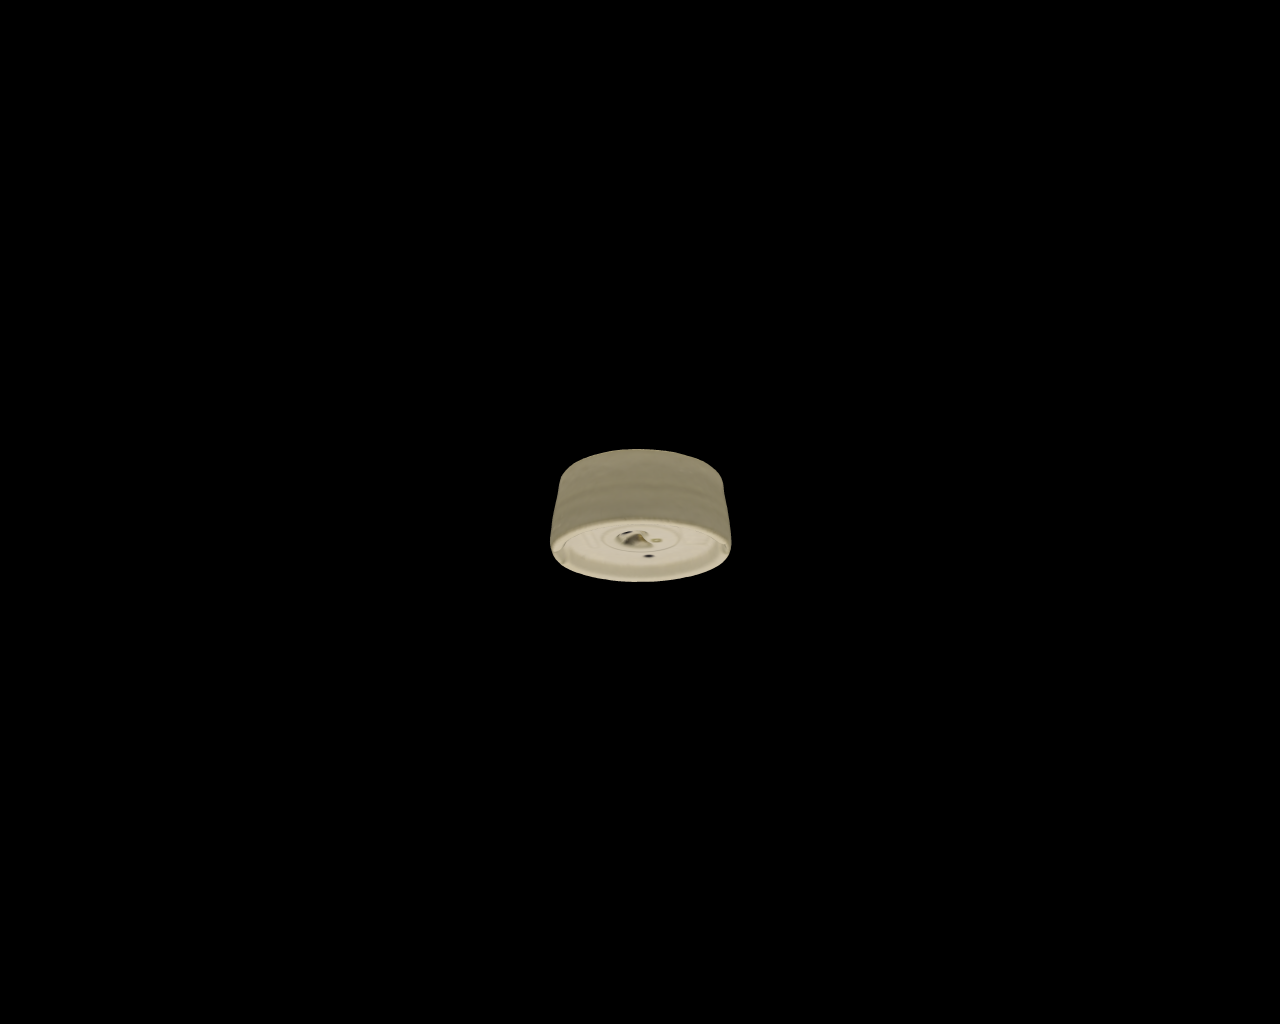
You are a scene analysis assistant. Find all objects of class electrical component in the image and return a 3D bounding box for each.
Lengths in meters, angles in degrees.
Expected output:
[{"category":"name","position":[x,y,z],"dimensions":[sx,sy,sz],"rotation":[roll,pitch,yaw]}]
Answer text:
[{"category":"electrical component","position":[0.001,-0.003,0.650],"dimensions":[0.108,0.060,0.108],"rotation":[0,-22,0]}]
